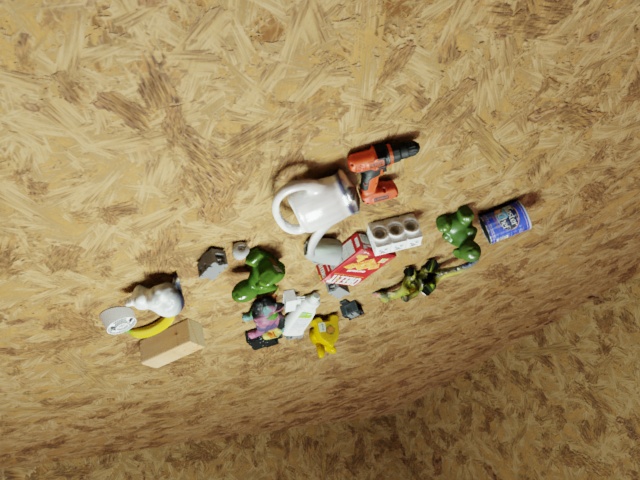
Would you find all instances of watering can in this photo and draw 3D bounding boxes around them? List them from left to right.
[{"bbox_3d":[0.004,-0.069,1.372,0.224,0.106,0.341,-23,148,6],"label":"watering can"}]

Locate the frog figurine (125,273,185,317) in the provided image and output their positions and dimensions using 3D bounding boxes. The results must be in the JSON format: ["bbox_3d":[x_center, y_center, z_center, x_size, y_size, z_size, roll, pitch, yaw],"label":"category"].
[{"bbox_3d":[-0.483,0.177,1.507,0.160,0.123,0.135,-18,171,-23],"label":"frog figurine"}]

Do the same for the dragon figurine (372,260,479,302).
[{"bbox_3d":[0.404,0.163,1.997,0.410,0.123,0.240,-16,167,0],"label":"dragon figurine"}]
